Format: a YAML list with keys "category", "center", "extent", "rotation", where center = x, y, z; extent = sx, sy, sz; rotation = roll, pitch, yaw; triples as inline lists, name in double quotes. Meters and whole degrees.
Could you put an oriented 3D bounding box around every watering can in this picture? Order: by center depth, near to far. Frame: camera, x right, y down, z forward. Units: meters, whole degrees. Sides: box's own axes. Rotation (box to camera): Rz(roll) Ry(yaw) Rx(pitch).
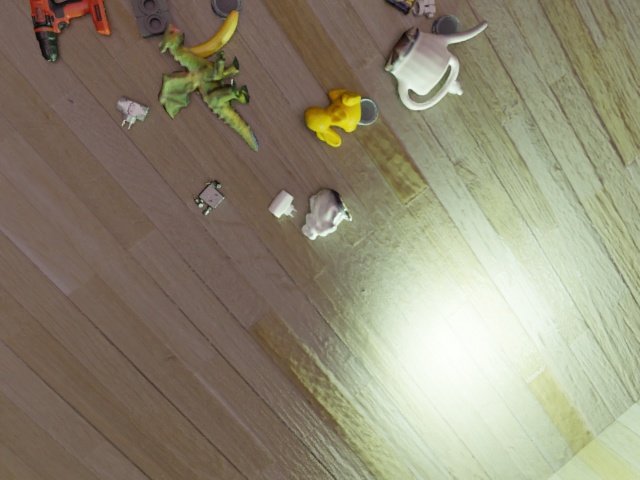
- category: "watering can"
  center: [0.347, -0.578, 1.597]
  extent: [0.223, 0.105, 0.345]
  rotation: [31, 100, -17]

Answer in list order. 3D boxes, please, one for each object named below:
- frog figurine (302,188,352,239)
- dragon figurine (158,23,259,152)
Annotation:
- category: "frog figurine"
  center: [0.005, -0.081, 1.611]
  extent: [0.159, 0.121, 0.139]
  rotation: [-29, 74, 3]
- category: "dragon figurine"
  center: [-0.340, -0.416, 1.483]
  extent: [0.242, 0.125, 0.402]
  rotation: [-10, 119, 8]
